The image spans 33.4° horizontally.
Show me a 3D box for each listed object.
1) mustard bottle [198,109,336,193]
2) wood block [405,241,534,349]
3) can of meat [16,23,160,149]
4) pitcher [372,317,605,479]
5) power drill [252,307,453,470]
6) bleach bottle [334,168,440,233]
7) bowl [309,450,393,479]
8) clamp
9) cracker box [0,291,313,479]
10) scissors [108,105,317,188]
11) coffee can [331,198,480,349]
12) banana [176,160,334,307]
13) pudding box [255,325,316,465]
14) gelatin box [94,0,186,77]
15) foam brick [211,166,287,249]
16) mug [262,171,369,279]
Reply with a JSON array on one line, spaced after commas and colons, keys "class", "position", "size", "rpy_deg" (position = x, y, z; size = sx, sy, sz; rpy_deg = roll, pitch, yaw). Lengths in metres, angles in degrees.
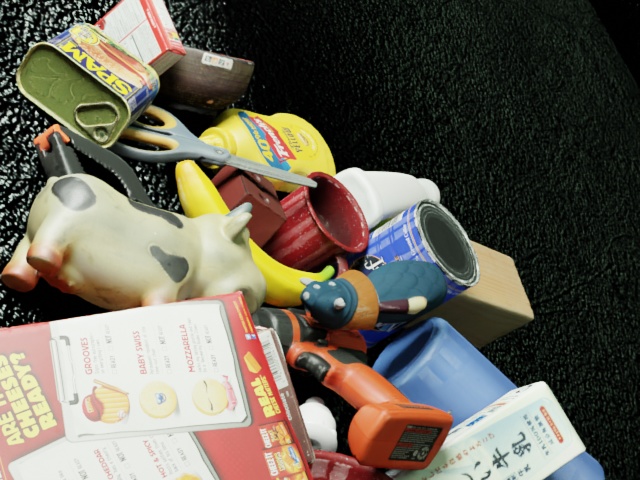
[{"class": "mustard bottle", "position": [-0.064, -0.091, 1.099], "size": [0.191, 0.058, 0.096], "rpy_deg": [-3, 59, -57]}, {"class": "wood block", "position": [0.150, 0.055, 1.243], "size": [0.205, 0.090, 0.091], "rpy_deg": [20, 46, -48]}, {"class": "can of meat", "position": [-0.199, -0.138, 0.933], "size": [0.102, 0.058, 0.083], "rpy_deg": [37, 29, -5]}, {"class": "pitcher", "position": [0.159, 0.202, 1.075], "size": [0.242, 0.145, 0.149], "rpy_deg": [45, -3, -11]}, {"class": "power drill", "position": [0.010, 0.120, 0.918], "size": [0.184, 0.057, 0.188], "rpy_deg": [13, 19, -44]}, {"class": "bleach bottle", "position": [0.077, -0.041, 1.216], "size": [0.250, 0.103, 0.068], "rpy_deg": [-12, 72, -59]}, {"class": "bowl", "position": [0.012, 0.240, 0.839], "size": [0.162, 0.055, 0.162], "rpy_deg": [17, 27, -9]}, {"class": "clamp", "position": [-0.160, -0.005, 0.888], "size": [0.210, 0.036, 0.164], "rpy_deg": [46, 29, -24]}, {"class": "cracker box", "position": [-0.127, 0.131, 0.693], "size": [0.213, 0.072, 0.164], "rpy_deg": [-8, 64, -33]}, {"class": "scissors", "position": [-0.106, -0.090, 0.999], "size": [0.201, 0.016, 0.096], "rpy_deg": [7, 36, -23]}, {"class": "coffee can", "position": [0.078, 0.036, 1.099], "size": [0.102, 0.140, 0.103], "rpy_deg": [37, 34, -30]}, {"class": "banana", "position": [-0.065, 0.008, 0.958], "size": [0.197, 0.037, 0.069], "rpy_deg": [39, 44, -34]}, {"class": "pudding box", "position": [-0.051, 0.122, 0.836], "size": [0.039, 0.090, 0.113], "rpy_deg": [-19, 98, -25]}, {"class": "gelatin box", "position": [-0.174, -0.180, 0.991], "size": [0.030, 0.089, 0.073], "rpy_deg": [4, 57, -57]}, {"class": "foam brick", "position": [-0.073, -0.033, 1.012], "size": [0.053, 0.051, 0.078], "rpy_deg": [37, 16, -31]}, {"class": "mug", "position": [-0.007, 0.001, 1.065], "size": [0.093, 0.082, 0.117], "rpy_deg": [10, 53, -51]}]
